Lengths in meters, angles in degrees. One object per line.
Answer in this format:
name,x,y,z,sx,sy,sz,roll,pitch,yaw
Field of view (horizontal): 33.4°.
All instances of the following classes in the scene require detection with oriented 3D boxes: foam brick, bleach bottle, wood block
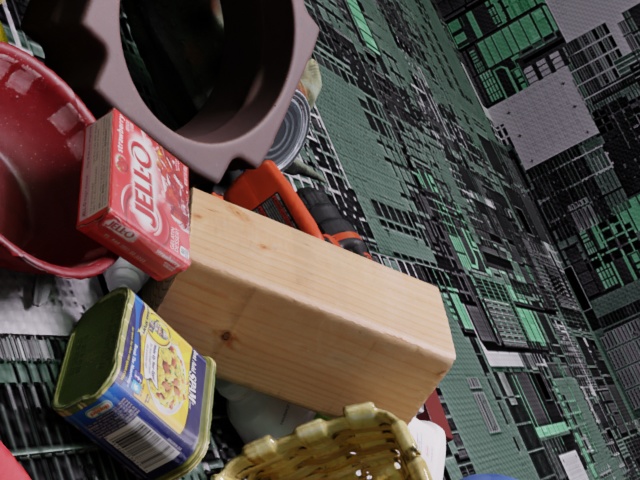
foam brick,0.094,0.176,1.089,0.051,0.053,0.078,31,37,-57
bleach bottle,0.007,0.151,0.862,0.250,0.068,0.102,39,49,-39
wood block,-0.017,0.055,0.769,0.206,0.091,0.090,22,29,-17

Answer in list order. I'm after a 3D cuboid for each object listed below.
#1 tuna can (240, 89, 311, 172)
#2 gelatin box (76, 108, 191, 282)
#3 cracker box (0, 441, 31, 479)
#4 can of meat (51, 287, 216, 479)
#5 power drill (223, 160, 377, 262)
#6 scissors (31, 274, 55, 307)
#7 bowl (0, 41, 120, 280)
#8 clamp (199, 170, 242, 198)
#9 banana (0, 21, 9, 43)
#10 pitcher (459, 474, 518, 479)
tuna can,-0.048,-0.096,0.913,0.034,0.086,0.086,30,0,34
gelatin box,-0.115,-0.028,0.673,0.073,0.030,0.089,40,32,-41
cracker box,-0.132,0.206,0.445,0.213,0.072,0.164,56,21,-18
can of meat,-0.115,0.091,0.669,0.084,0.057,0.102,48,23,-29
power drill,-0.006,0.001,0.911,0.184,0.057,0.187,57,12,30
scissors,-0.165,-0.018,0.745,0.096,0.016,0.202,35,32,-44
bowl,-0.190,-0.040,0.645,0.162,0.055,0.162,45,29,-35
clamp,-0.061,-0.033,1.001,0.209,0.036,0.164,18,40,-62
banana,-0.254,-0.170,0.695,0.198,0.037,0.069,60,18,-7
pitcher,0.138,0.310,0.898,0.242,0.149,0.145,-33,106,-68
